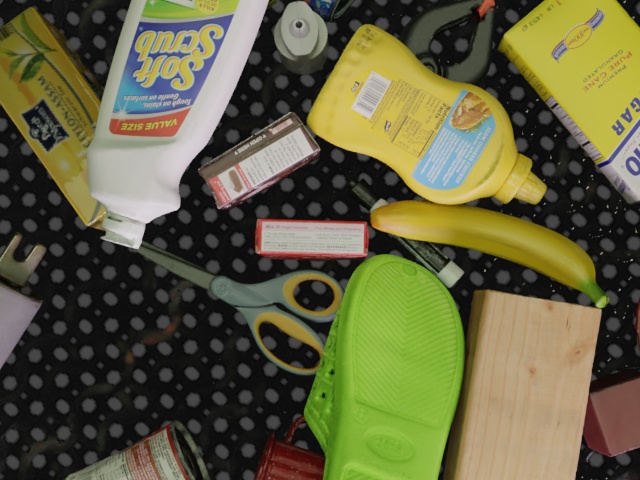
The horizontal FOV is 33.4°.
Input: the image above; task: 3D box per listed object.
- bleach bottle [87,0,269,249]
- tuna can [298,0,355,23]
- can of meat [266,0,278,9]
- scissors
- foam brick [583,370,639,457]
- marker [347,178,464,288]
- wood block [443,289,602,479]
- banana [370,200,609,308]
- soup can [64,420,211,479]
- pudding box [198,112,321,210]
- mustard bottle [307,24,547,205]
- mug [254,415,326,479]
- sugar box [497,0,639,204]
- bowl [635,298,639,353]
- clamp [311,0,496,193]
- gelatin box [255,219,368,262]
[{"bbox_3d":[-0.104,-0.115,0.789,0.102,0.068,0.251,16,86,2],"label":"bleach bottle"},{"bbox_3d":[0.020,-0.221,0.870,0.034,0.086,0.086,36,88,2],"label":"tuna can"},{"bbox_3d":[-0.084,-0.227,0.875,0.102,0.084,0.057,0,87,2],"label":"can of meat"},{"bbox_3d":[-0.062,0.030,0.892,0.202,0.016,0.096,42,87,4],"label":"scissors"},{"bbox_3d":[0.236,0.136,0.844,0.053,0.078,0.051,-19,84,0],"label":"foam brick"},{"bbox_3d":[0.070,-0.008,0.888,0.121,0.020,0.020,43,89,4],"label":"marker"},{"bbox_3d":[0.152,0.148,0.840,0.090,0.091,0.206,10,87,2],"label":"wood block"},{"bbox_3d":[0.139,-0.001,0.862,0.198,0.069,0.037,18,109,4],"label":"banana"},{"bbox_3d":[-0.147,0.198,0.858,0.102,0.068,0.068,-27,86,0],"label":"soup can"},{"bbox_3d":[-0.047,-0.060,0.849,0.090,0.113,0.039,-31,89,0],"label":"pudding box"},{"bbox_3d":[0.092,-0.083,0.841,0.191,0.058,0.096,30,96,0],"label":"mustard bottle"},{"bbox_3d":[-0.011,0.198,0.848,0.081,0.093,0.117,18,68,-2],"label":"mug"},{"bbox_3d":[0.238,-0.126,0.877,0.093,0.048,0.176,-40,85,0],"label":"sugar box"},{"bbox_3d":[0.328,0.070,0.856,0.162,0.055,0.162,0,86,2],"label":"bowl"},{"bbox_3d":[0.091,-0.126,0.887,0.171,0.039,0.120,-40,96,3],"label":"clamp"},{"bbox_3d":[-0.006,0.001,0.863,0.089,0.073,0.030,1,86,2],"label":"gelatin box"}]
